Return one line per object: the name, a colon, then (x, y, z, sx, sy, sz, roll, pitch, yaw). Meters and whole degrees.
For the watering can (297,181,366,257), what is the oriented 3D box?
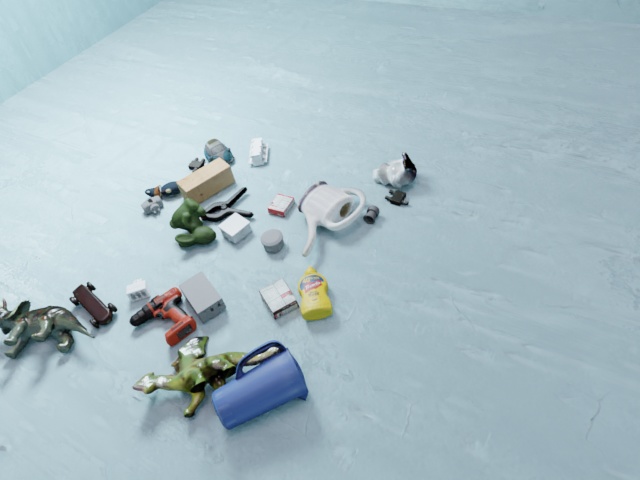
watering can: (0.006, -0.092, 1.836, 0.227, 0.101, 0.352, 31, 59, 35)

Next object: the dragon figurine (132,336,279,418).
dragon figurine: (-0.331, 0.351, 1.493, 0.414, 0.119, 0.246, -25, 38, -24)

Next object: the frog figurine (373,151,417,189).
frog figurine: (0.281, -0.247, 1.951, 0.157, 0.121, 0.141, -34, 46, 31)
